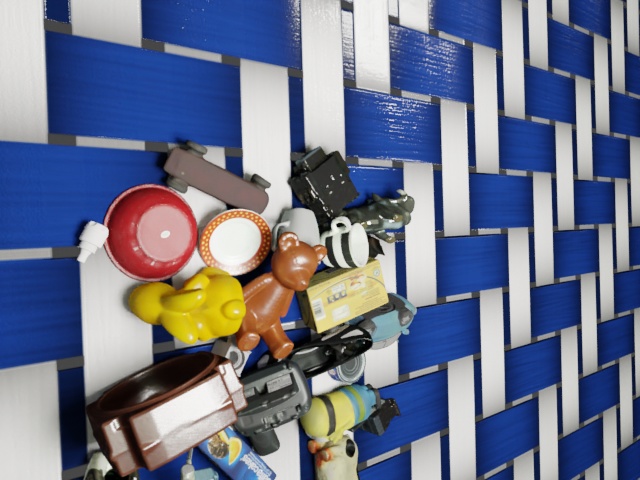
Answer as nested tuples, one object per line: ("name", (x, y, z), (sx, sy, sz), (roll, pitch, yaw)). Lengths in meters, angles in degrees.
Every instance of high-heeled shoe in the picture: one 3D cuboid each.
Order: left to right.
("high-heeled shoe", (-0.018, 0.233, 0.995), (0.249, 0.145, 0.086), (-32, 109, -32))

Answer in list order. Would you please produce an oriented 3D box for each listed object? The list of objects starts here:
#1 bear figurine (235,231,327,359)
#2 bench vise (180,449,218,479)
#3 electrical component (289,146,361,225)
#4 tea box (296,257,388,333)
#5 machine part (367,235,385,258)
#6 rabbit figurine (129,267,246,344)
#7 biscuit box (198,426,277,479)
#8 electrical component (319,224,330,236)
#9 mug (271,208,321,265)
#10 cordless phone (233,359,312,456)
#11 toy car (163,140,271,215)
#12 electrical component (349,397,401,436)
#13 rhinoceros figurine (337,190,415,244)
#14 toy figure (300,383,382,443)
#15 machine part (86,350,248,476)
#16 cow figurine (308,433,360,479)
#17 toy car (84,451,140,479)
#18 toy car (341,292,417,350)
("bear figurine", (-0.064, 0.092, 0.933), (0.196, 0.132, 0.120), (-46, 136, 17))
("bench vise", (-0.189, 0.444, 0.856), (0.224, 0.129, 0.240), (-1, 116, -17))
("electrical component", (0.007, -0.113, 1.064), (0.115, 0.058, 0.134), (-45, 109, -38))
("tea box", (0.044, 0.105, 1.073), (0.170, 0.068, 0.098), (-19, 105, -24))
("machine part", (0.077, 0.033, 1.144), (0.139, 0.039, 0.084), (-25, 100, -35))
("rabbit figurine", (-0.214, 0.111, 0.856), (0.173, 0.162, 0.121), (10, 96, -21))
("biscuit box", (-0.160, 0.370, 0.937), (0.059, 0.063, 0.202), (-49, 118, -26))
("electrical component", (-0.002, -0.003, 1.090), (0.063, 0.021, 0.094), (-10, 96, -39))
("mug", (-0.050, -0.007, 1.020), (0.109, 0.081, 0.107), (12, 72, -39))
("cordless phone", (-0.079, 0.315, 0.960), (0.147, 0.089, 0.184), (-20, 124, -6))
("toy car", (-0.176, -0.099, 0.932), (0.202, 0.053, 0.089), (25, 95, -34))
("electrical component", (0.107, 0.380, 1.142), (0.119, 0.075, 0.047), (-33, 109, -38))
("rhinoceros figurine", (0.123, -0.048, 1.143), (0.190, 0.112, 0.073), (-17, 131, -23))
("toy figure", (0.041, 0.340, 1.088), (0.180, 0.082, 0.089), (-18, 88, -32))
("machine part", (-0.226, 0.241, 0.790), (0.201, 0.201, 0.087), (-24, 99, -30))
("cow figurine", (0.048, 0.491, 1.093), (0.127, 0.086, 0.194), (-7, 93, -32))
("toy car", (-0.326, 0.418, 0.810), (0.073, 0.056, 0.201), (13, 83, -44))
("toy car", (0.123, 0.182, 1.142), (0.162, 0.109, 0.102), (-19, 120, -28))
